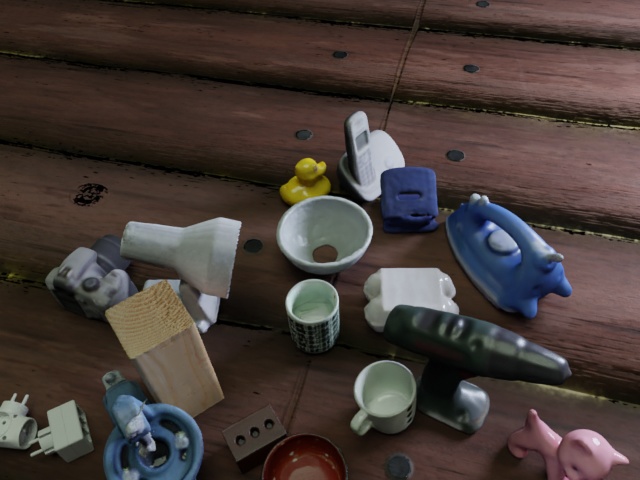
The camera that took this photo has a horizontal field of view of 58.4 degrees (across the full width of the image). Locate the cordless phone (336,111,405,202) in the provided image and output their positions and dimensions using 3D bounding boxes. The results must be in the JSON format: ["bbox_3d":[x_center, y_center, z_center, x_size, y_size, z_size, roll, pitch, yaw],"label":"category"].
[{"bbox_3d":[0.097,-0.178,1.092,0.094,0.185,0.148,28,56,25],"label":"cordless phone"}]

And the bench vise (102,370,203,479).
[{"bbox_3d":[-0.240,0.242,0.723,0.206,0.220,0.122,26,55,24],"label":"bench vise"}]

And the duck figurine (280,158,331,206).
[{"bbox_3d":[-0.030,-0.118,1.113,0.105,0.086,0.077,-21,51,-14],"label":"duck figurine"}]

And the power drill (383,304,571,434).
[{"bbox_3d":[0.194,0.174,0.766,0.229,0.209,0.076,21,53,20],"label":"power drill"}]

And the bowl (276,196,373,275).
[{"bbox_3d":[0.009,0.004,1.013,0.167,0.075,0.167,-2,49,2],"label":"bowl"}]

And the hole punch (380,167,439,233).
[{"bbox_3d":[0.166,-0.074,1.060,0.108,0.091,0.101,-2,49,2],"label":"hole punch"}]

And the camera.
[{"bbox_3d":[-0.370,0.055,0.972,0.143,0.101,0.137,16,52,16],"label":"camera"}]

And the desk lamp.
[{"bbox_3d":[-0.210,0.053,0.890,0.203,0.214,0.118,0,49,4],"label":"desk lamp"}]

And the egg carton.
[{"bbox_3d":[0.146,0.098,0.926,0.150,0.069,0.107,-1,49,2],"label":"egg carton"}]

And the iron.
[{"bbox_3d":[0.300,0.000,0.955,0.119,0.141,0.257,-26,53,-18],"label":"iron"}]

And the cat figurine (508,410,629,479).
[{"bbox_3d":[0.317,0.267,0.738,0.067,0.118,0.127,-38,57,-26],"label":"cat figurine"}]
